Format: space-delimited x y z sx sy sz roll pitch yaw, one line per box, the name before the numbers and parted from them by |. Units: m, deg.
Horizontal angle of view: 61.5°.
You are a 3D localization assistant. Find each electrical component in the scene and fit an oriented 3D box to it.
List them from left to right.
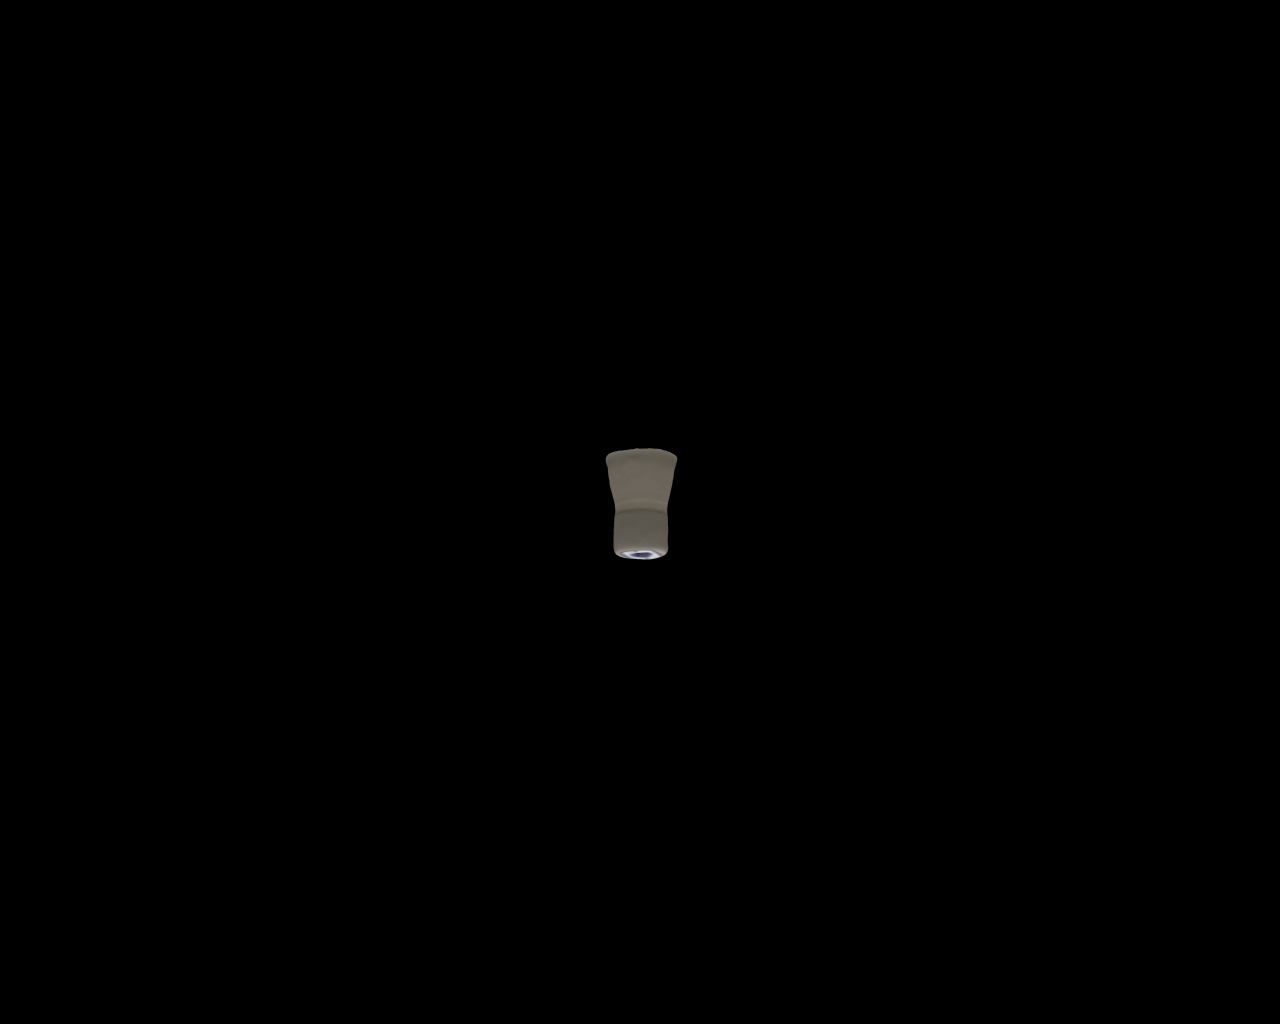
electrical component | 0.001 -0.003 0.650 0.044 0.065 0.044 0 -14 0
